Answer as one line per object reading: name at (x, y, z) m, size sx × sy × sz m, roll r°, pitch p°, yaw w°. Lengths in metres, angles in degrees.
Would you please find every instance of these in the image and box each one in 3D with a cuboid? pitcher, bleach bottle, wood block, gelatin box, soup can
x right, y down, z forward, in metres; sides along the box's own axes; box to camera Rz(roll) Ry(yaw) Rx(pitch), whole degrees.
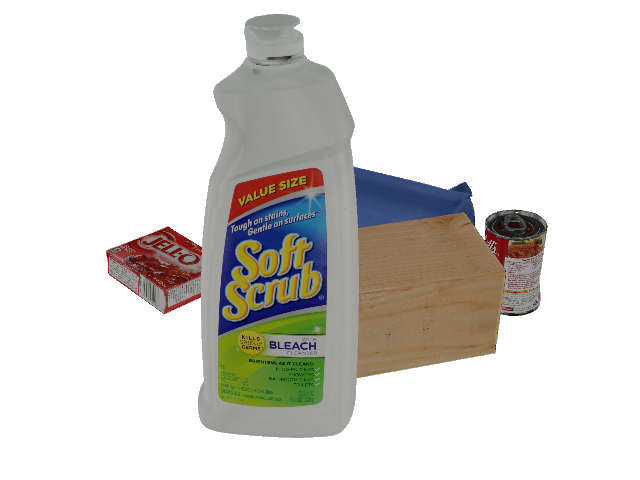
pitcher at (0.026, -0.007, 1.096) m, size 0.243 × 0.145 × 0.149 m, roll 18°, pitch 23°, yaw 21°
bleach bottle at (-0.029, -0.005, 0.620) m, size 0.102 × 0.251 × 0.068 m, roll 2°, pitch 28°, yaw 9°
wood block at (0.034, 0.050, 0.870) m, size 0.206 × 0.090 × 0.091 m, roll -8°, pitch 35°, yaw -13°
gelatin box at (-0.142, 0.025, 0.982) m, size 0.073 × 0.030 × 0.089 m, roll -24°, pitch 41°, yaw -39°
soup can at (0.218, 0.025, 1.204) m, size 0.068 × 0.102 × 0.068 m, roll -2°, pitch 29°, yaw 1°
